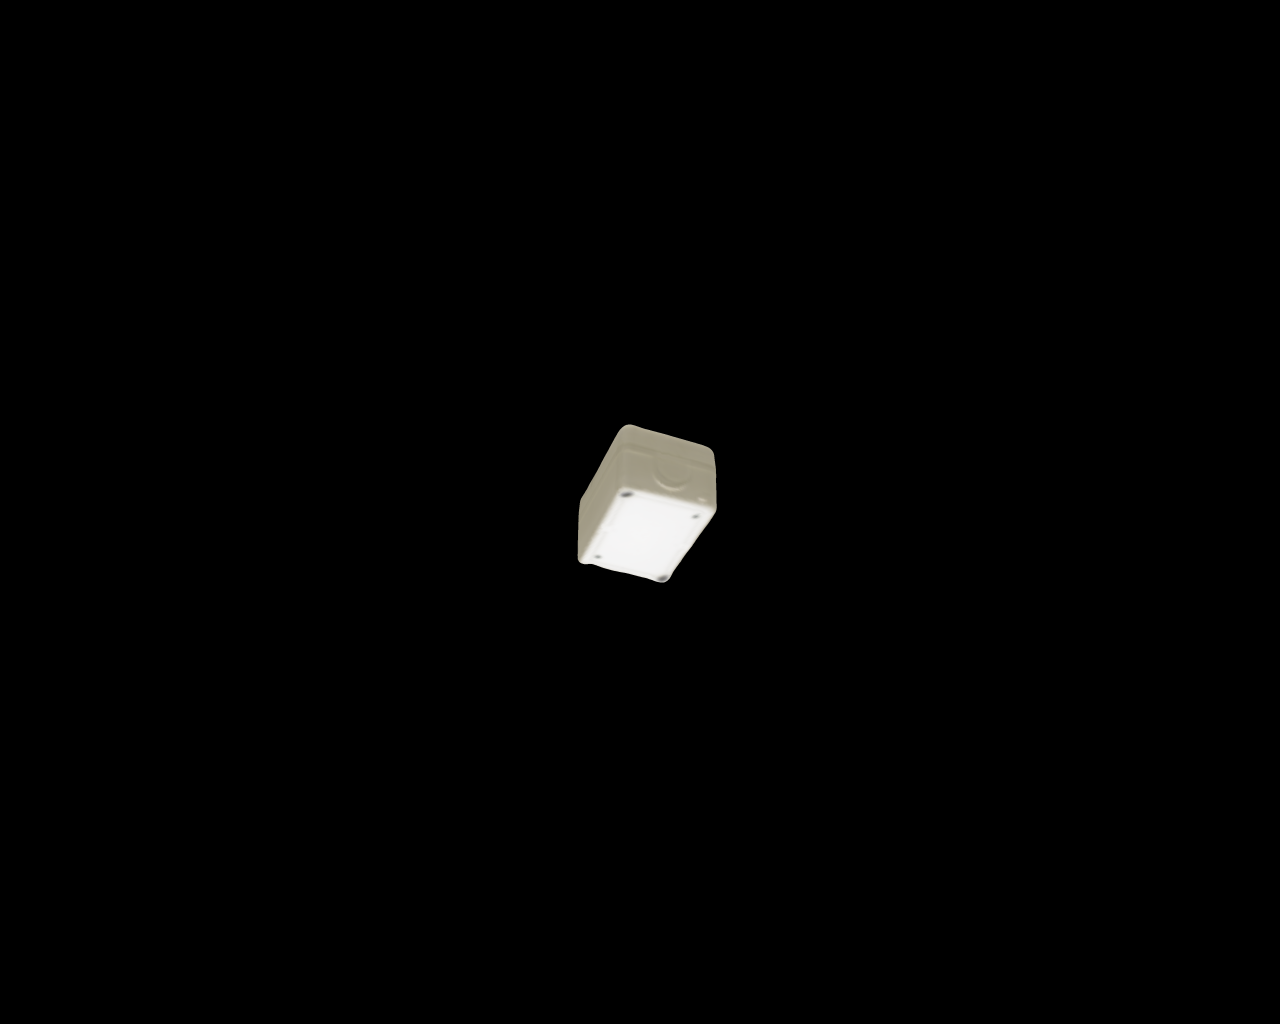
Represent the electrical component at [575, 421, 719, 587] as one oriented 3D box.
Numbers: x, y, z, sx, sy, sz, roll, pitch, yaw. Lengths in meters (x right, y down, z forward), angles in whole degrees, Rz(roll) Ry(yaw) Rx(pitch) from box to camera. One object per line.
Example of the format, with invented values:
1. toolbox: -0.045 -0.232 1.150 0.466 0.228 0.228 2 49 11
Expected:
1. electrical component: 0.001 -0.003 0.650 0.062 0.061 0.096 14 -42 -16
